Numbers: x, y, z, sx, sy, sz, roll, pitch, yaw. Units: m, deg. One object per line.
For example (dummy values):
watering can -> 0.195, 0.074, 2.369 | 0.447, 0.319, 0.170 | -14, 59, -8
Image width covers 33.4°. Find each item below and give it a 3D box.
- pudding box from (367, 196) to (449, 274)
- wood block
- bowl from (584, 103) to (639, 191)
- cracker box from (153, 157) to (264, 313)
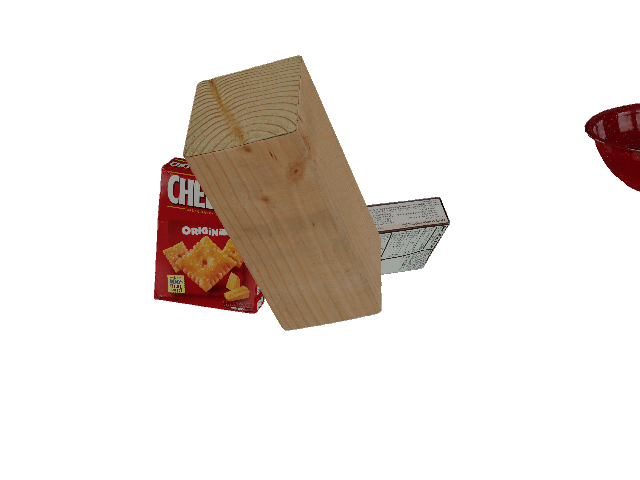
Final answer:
pudding box -> 0.066, -0.001, 1.097 | 0.113, 0.039, 0.090 | -9, -31, -22
wood block -> -0.023, -0.031, 0.852 | 0.090, 0.091, 0.206 | -12, -46, 16
bowl -> 0.324, -0.081, 0.974 | 0.162, 0.055, 0.162 | -5, 22, 2
cracker box -> -0.162, -0.005, 1.617 | 0.164, 0.214, 0.072 | 9, 18, 8
